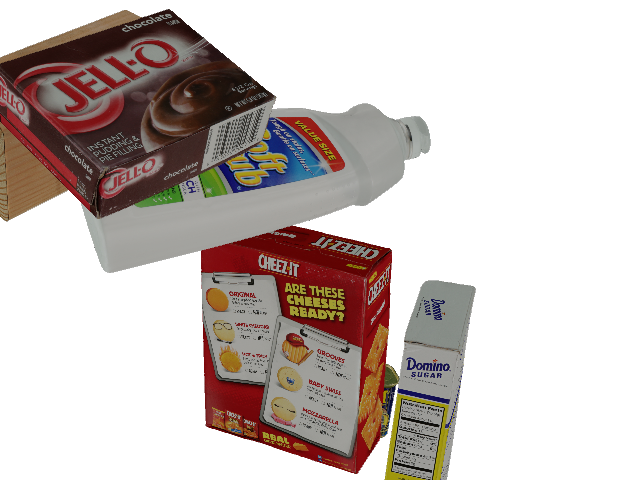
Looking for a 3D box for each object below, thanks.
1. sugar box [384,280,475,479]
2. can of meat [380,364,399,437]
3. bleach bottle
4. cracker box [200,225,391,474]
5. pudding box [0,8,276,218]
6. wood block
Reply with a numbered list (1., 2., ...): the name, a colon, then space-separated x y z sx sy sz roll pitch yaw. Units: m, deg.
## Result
1. sugar box: 0.077 0.126 0.786 0.048 0.176 0.093 8 27 11
2. can of meat: 0.042 0.204 1.347 0.102 0.084 0.057 1 23 -16
3. bleach bottle: -0.044 -0.054 0.760 0.250 0.102 0.068 -15 -30 -16
4. cracker box: -0.023 0.094 0.991 0.164 0.214 0.072 13 30 21
5. pudding box: -0.094 -0.068 0.543 0.113 0.039 0.090 -28 60 -39
6. wood block: -0.211 -0.112 0.903 0.090 0.091 0.205 31 43 25
